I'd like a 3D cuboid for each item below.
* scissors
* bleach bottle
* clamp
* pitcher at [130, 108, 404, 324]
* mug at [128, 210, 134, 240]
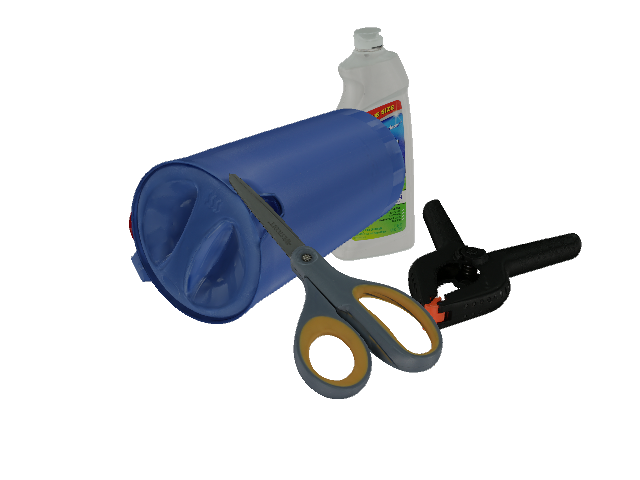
[{"bbox_3d":[-0.016,0.029,0.664,0.202,0.016,0.096,33,55,27],"label":"scissors"},{"bbox_3d":[0.051,-0.107,1.180,0.102,0.251,0.068,-10,25,-11],"label":"bleach bottle"},{"bbox_3d":[0.135,0.021,1.017,0.165,0.036,0.209,19,34,29],"label":"clamp"},{"bbox_3d":[-0.040,-0.031,0.911,0.149,0.145,0.242,27,33,26],"label":"pitcher"},{"bbox_3d":[-0.144,-0.021,1.129,0.117,0.081,0.093,-11,32,-21],"label":"mug"}]
